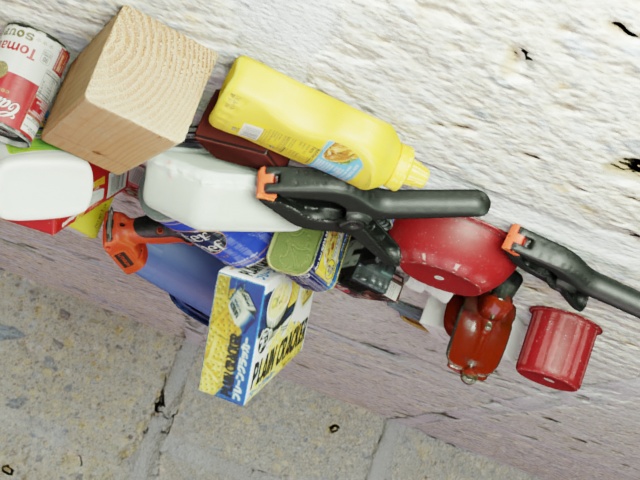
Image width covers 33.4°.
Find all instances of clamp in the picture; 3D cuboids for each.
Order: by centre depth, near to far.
[{"bbox_3d":[0.033,-0.025,1.014,0.209,0.036,0.165,11,153,-19],"label":"clamp"},{"bbox_3d":[0.256,0.037,1.064,0.171,0.039,0.120,30,163,-34],"label":"clamp"}]

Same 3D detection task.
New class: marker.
[{"bbox_3d":[-0.148,-0.112,1.131,0.121,0.020,0.020,6,160,46],"label":"marker"}]

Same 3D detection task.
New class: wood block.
[{"bbox_3d":[-0.179,-0.128,0.966,0.090,0.090,0.206,25,166,-21],"label":"wood block"}]

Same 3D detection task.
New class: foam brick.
[{"bbox_3d":[-0.065,-0.099,0.988,0.078,0.051,0.053,16,167,22],"label":"foam brick"}]

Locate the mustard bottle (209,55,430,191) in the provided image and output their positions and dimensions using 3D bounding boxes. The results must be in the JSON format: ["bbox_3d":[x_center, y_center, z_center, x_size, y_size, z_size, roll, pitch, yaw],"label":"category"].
[{"bbox_3d":[0.005,-0.089,0.905,0.191,0.058,0.096,23,163,-10],"label":"mustard bottle"}]

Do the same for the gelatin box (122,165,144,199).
[{"bbox_3d":[-0.223,-0.067,1.399,0.089,0.030,0.073,27,166,-23],"label":"gelatin box"}]

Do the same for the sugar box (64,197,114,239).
[{"bbox_3d":[-0.363,-0.079,1.427,0.176,0.093,0.048,30,163,-35],"label":"sugar box"}]

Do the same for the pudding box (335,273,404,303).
[{"bbox_3d":[0.046,0.048,1.425,0.090,0.039,0.114,28,165,-28],"label":"pudding box"}]

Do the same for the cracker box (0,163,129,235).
[{"bbox_3d":[-0.355,-0.091,1.248,0.214,0.072,0.164,17,-152,16],"label":"cracker box"}]

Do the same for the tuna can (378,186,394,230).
[{"bbox_3d":[0.039,-0.042,1.090,0.086,0.033,0.086,20,167,5],"label":"tuna can"}]

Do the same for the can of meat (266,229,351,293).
[{"bbox_3d":[-0.008,0.001,1.193,0.058,0.102,0.083,13,167,25],"label":"can of meat"}]

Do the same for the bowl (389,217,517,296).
[{"bbox_3d":[0.137,0.017,1.136,0.162,0.055,0.162,20,166,5],"label":"bowl"}]

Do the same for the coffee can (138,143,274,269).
[{"bbox_3d":[-0.118,-0.041,1.187,0.103,0.103,0.140,10,163,38],"label":"coffee can"}]

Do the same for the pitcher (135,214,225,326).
[{"bbox_3d":[-0.159,0.051,1.548,0.242,0.149,0.145,29,179,-17],"label":"pitcher"}]

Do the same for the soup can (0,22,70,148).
[{"bbox_3d":[-0.290,-0.148,1.024,0.068,0.102,0.068,20,167,5],"label":"soup can"}]

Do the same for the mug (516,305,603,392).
[{"bbox_3d":[0.290,0.138,1.321,0.093,0.081,0.117,20,167,4],"label":"mug"}]

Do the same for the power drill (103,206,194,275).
[{"bbox_3d":[-0.176,0.000,1.399,0.188,0.057,0.184,-8,150,10],"label":"power drill"}]

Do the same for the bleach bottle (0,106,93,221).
[{"bbox_3d":[-0.320,-0.105,1.142,0.102,0.068,0.251,-4,-151,-27],"label":"bleach bottle"}]

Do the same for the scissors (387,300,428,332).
[{"bbox_3d":[0.128,0.098,1.552,0.096,0.016,0.201,9,163,35],"label":"scissors"}]
